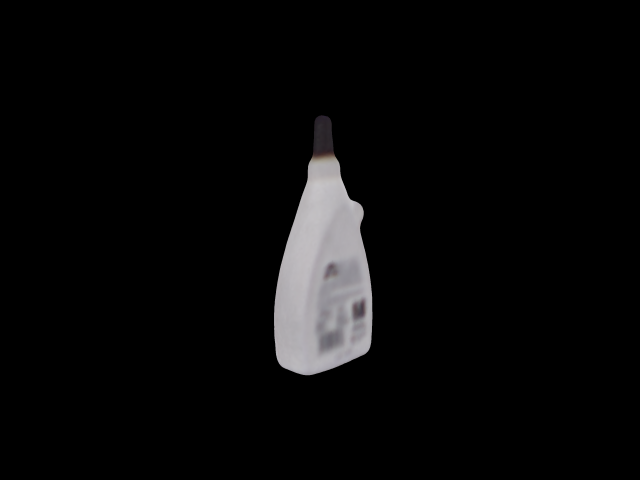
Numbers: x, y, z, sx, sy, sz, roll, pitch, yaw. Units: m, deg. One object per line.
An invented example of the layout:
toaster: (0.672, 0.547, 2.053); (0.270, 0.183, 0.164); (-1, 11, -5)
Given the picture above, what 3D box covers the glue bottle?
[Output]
glue bottle: (0.004, 0.001, 0.400); (0.037, 0.173, 0.078); (8, 12, 43)
